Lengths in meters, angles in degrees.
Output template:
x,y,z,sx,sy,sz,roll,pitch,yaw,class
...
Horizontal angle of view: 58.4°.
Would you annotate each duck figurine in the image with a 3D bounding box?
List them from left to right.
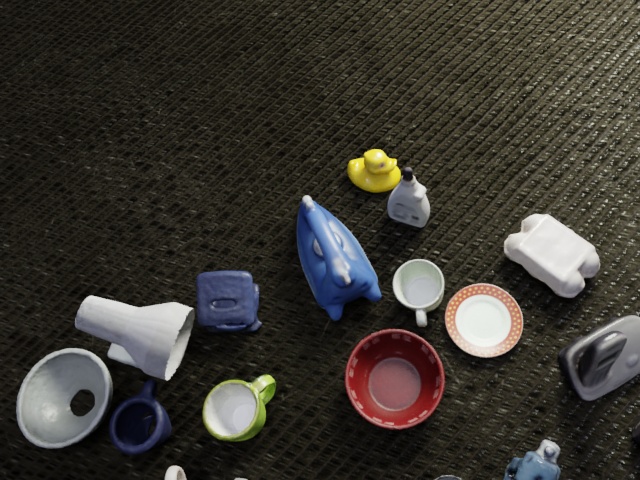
x,y,z,sx,sy,sz,roll,pitch,yaw,class
0.102,-0.142,1.101,0.104,0.086,0.077,11,68,13,duck figurine

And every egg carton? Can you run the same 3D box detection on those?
x,y,z,sx,sy,sz,roll,pitch,yaw,class
0.401,0.026,0.992,0.150,0.069,0.107,40,77,22,egg carton

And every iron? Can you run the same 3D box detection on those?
x,y,z,sx,sy,sz,roll,pitch,yaw,class
0.009,0.004,1.018,0.118,0.141,0.258,-26,65,-3,iron

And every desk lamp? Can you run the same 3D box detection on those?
x,y,z,sx,sy,sz,roll,pitch,yaw,class
-0.293,0.161,0.951,0.203,0.214,0.118,13,68,14,desk lamp

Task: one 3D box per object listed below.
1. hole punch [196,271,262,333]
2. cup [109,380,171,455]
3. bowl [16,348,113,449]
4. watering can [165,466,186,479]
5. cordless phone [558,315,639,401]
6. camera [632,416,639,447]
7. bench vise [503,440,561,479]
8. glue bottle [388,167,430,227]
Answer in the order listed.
x,y,z,sx,sy,sz,roll,pitch,yaw,class
-0.163,0.112,1.022,0.108,0.091,0.101,-3,66,7,hole punch
-0.284,0.298,0.953,0.091,0.095,0.118,6,67,11,cup
-0.429,0.277,0.995,0.167,0.075,0.167,-3,66,7,bowl
-0.214,0.425,0.831,0.101,0.194,0.172,-28,65,-5,watering can
0.445,0.164,0.859,0.147,0.185,0.094,-31,65,-6,cordless phone
0.545,0.289,0.835,0.136,0.101,0.143,30,73,19,camera
0.268,0.368,0.774,0.121,0.220,0.207,8,67,12,bench vise
0.158,-0.081,1.017,0.078,0.173,0.037,20,70,17,glue bottle
